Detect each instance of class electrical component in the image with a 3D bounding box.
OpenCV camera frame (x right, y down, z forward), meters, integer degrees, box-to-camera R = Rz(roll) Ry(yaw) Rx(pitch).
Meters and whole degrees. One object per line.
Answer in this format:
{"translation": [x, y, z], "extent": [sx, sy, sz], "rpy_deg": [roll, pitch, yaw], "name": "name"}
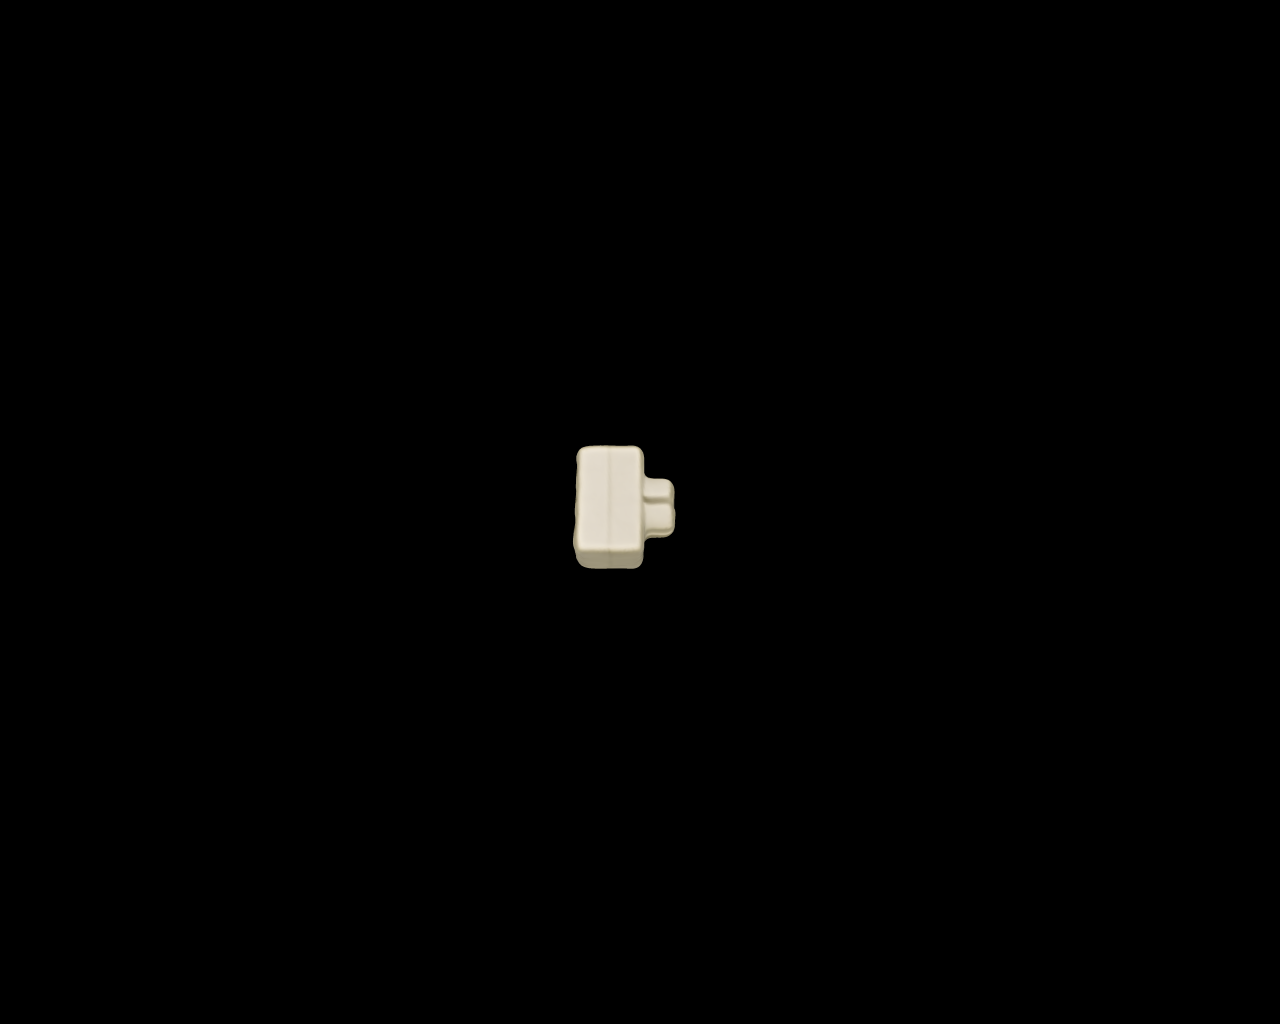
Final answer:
{"translation": [0.001, -0.003, 0.650], "extent": [0.077, 0.066, 0.047], "rpy_deg": [0, -15, 0], "name": "electrical component"}
